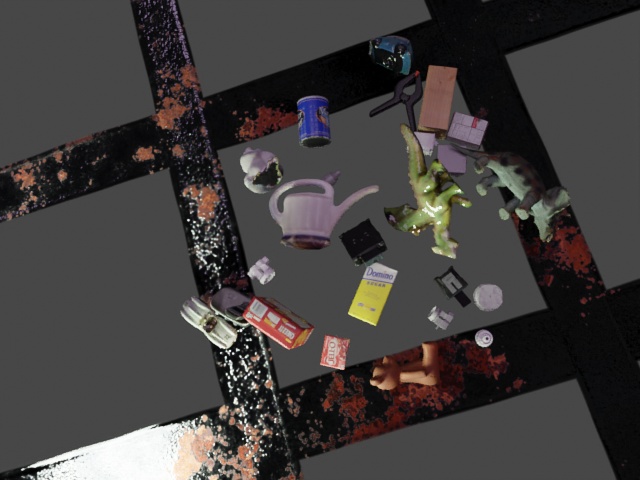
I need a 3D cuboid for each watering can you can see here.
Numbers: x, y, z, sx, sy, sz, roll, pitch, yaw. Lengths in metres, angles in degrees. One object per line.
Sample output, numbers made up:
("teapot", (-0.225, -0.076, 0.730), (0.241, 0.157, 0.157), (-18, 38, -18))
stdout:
("watering can", (0.005, -0.080, 1.586), (0.347, 0.103, 0.226), (2, 79, 15))

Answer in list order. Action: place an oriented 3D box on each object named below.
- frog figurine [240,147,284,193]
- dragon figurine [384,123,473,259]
("frog figurine", (-0.198, -0.227, 1.668), (0.161, 0.121, 0.137), (32, 94, 48))
("dragon figurine", (0.297, -0.125, 1.551), (0.240, 0.123, 0.412), (-40, 82, 16))
